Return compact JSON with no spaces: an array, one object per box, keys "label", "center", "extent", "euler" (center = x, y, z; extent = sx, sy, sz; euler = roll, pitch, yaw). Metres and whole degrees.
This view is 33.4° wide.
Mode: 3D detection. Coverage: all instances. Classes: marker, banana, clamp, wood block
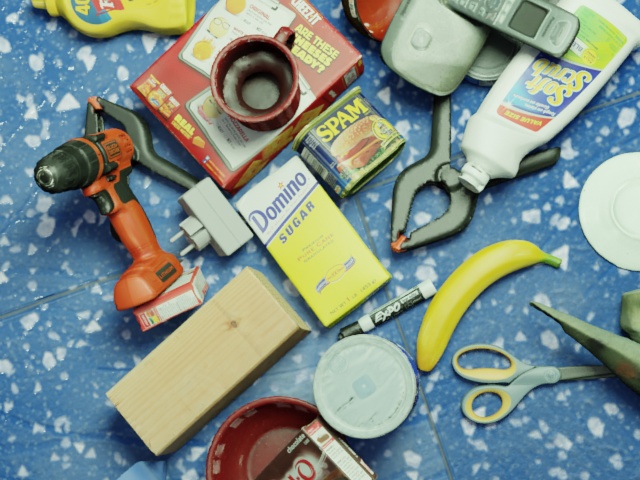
[{"label":"marker","center":[0.074,0.081,1.189],"extent":[0.121,0.020,0.020],"euler":[-30,81,3]},{"label":"banana","center":[0.169,0.059,1.169],"extent":[0.198,0.037,0.070],"euler":[-39,79,2]},{"label":"clamp","center":[0.140,-0.078,1.189],"extent":[0.164,0.036,0.210],"euler":[44,87,11]},{"label":"wood block","center":[-0.120,0.134,1.174],"extent":[0.206,0.090,0.091],"euler":[-42,79,2]},{"label":"clamp","center":[-0.212,-0.095,1.239],"extent":[0.120,0.039,0.171],"euler":[-21,88,-2]}]

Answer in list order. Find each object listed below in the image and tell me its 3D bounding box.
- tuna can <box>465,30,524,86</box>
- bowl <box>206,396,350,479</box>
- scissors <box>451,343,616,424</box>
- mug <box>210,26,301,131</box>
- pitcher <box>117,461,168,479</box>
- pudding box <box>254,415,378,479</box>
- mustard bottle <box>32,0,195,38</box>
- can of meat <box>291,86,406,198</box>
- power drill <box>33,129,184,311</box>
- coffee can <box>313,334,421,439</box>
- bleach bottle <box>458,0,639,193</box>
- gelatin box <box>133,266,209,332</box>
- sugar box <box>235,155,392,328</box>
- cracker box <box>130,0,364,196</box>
[{"label":"tuna can","center":[0.189,-0.217,1.200],"extent":[0.086,0.033,0.086],"euler":[-1,84,7]},{"label":"bowl","center":[-0.040,0.251,1.166],"extent":[0.162,0.055,0.162],"euler":[-1,83,7]},{"label":"scissors","center":[0.240,0.164,1.159],"extent":[0.202,0.016,0.096],"euler":[11,87,9]},{"label":"mug","center":[-0.059,-0.172,1.132],"extent":[0.093,0.081,0.117],"euler":[26,87,7]},{"label":"pitcher","center":[-0.164,0.370,1.132],"extent":[0.243,0.144,0.149],"euler":[44,107,7]},{"label":"pudding box","center":[-0.007,0.246,1.088],"extent":[0.090,0.039,0.114],"euler":[45,124,9]},{"label":"mustard bottle","center":[-0.245,-0.287,1.255],"extent":[0.192,0.058,0.096],"euler":[-1,84,8]},{"label":"can of meat","center":[0.034,-0.106,1.186],"extent":[0.102,0.057,0.084],"euler":[-40,82,-23]},{"label":"power drill","center":[-0.222,-0.023,1.141],"extent":[0.057,0.184,0.187],"euler":[-19,100,19]},{"label":"coffee can","center":[0.052,0.152,1.122],"extent":[0.103,0.140,0.103],"euler":[-1,83,8]},{"label":"bleach bottle","center":[0.239,-0.152,1.150],"extent":[0.102,0.068,0.251],"euler":[38,83,-4]},{"label":"gelatin box","center":[-0.165,0.065,1.188],"extent":[0.073,0.089,0.030],"euler":[-25,101,3]},{"label":"sugar box","center":[-0.008,0.002,1.196],"extent":[0.093,0.048,0.176],"euler":[-38,81,2]},{"label":"cracker box","center":[-0.081,-0.183,1.215],"extent":[0.213,0.072,0.164],"euler":[-43,81,0]}]
